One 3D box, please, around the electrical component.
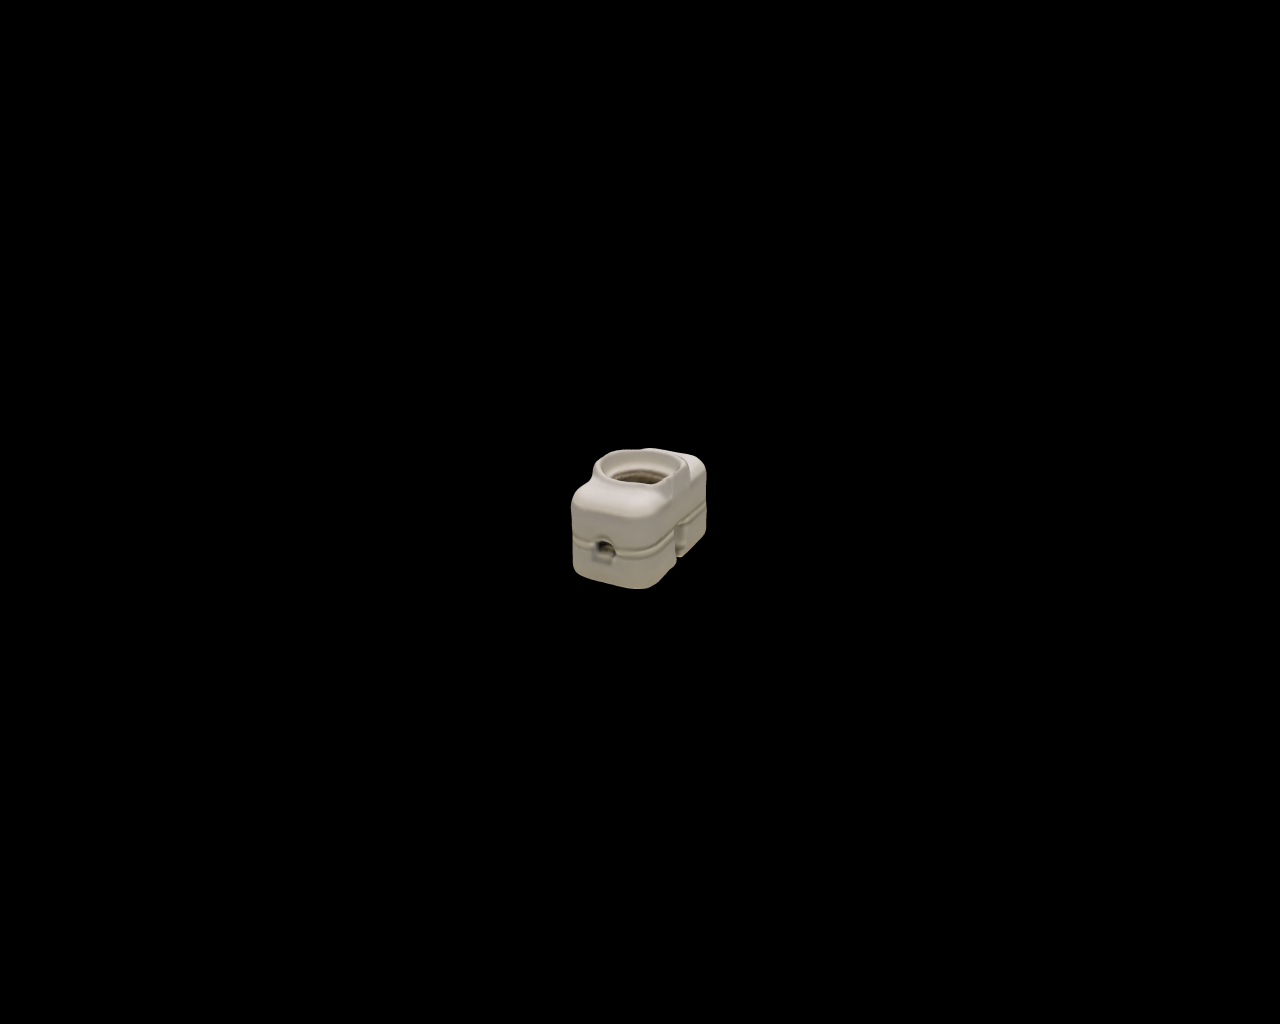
[{"bbox_3d":[0.001,-0.003,0.650,0.054,0.059,0.095,12,27,25],"label":"electrical component"}]
